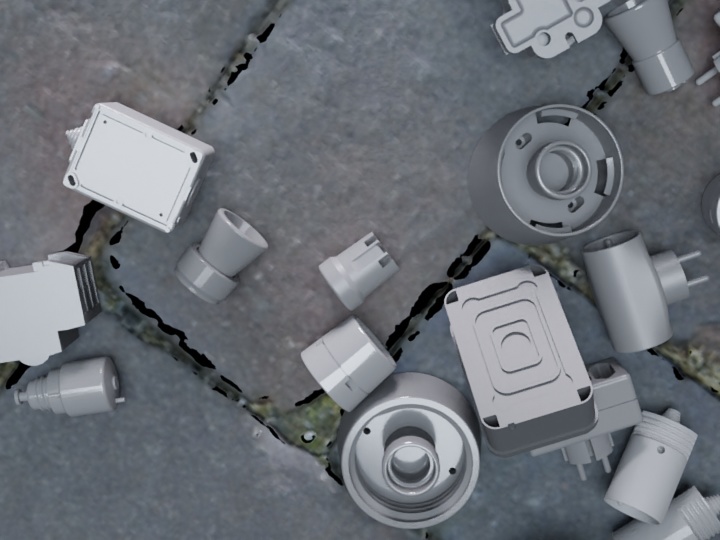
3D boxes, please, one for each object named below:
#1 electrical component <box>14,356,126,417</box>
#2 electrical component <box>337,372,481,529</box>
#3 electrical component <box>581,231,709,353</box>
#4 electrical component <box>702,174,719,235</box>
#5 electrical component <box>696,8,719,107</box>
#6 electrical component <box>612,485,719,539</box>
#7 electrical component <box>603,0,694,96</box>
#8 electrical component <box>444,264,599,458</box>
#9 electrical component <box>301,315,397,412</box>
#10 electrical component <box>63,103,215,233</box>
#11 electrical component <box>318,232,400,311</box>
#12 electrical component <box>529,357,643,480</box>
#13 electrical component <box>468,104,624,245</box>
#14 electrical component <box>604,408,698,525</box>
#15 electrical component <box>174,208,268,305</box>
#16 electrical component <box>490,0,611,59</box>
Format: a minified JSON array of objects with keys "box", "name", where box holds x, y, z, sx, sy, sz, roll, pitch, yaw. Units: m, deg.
[{"box":[-0.212,0.087,0.785,0.078,0.040,0.040,-9,100,2],"name":"electrical component"},{"box":[0.036,0.134,0.777,0.108,0.060,0.108,0,100,1],"name":"electrical component"},{"box":[0.206,0.009,0.760,0.079,0.044,0.077,-19,99,4],"name":"electrical component"},{"box":[0.269,-0.044,0.748,0.055,0.047,0.055,0,100,2],"name":"electrical component"},{"box":[0.266,-0.142,0.730,0.076,0.047,0.083,-37,93,30],"name":"electrical component"},{"box":[0.232,0.191,0.791,0.081,0.043,0.043,-35,97,7],"name":"electrical component"},{"box":[0.200,-0.153,0.734,0.044,0.044,0.065,-28,103,6],"name":"electrical component"},{"box":[0.110,0.063,0.737,0.078,0.057,0.113,-18,57,4],"name":"electrical component"},{"box":[-0.007,0.065,0.770,0.047,0.055,0.055,-40,97,4],"name":"electrical component"},{"box":[-0.157,-0.075,0.745,0.096,0.061,0.061,25,99,-3],"name":"electrical component"},{"box":[0.000,0.000,0.766,0.046,0.040,0.040,-37,97,2],"name":"electrical component"},{"box":[0.161,0.115,0.778,0.083,0.047,0.075,-18,100,4],"name":"electrical component"},{"box":[0.131,-0.067,0.751,0.099,0.064,0.099,0,91,-9],"name":"electrical component"},{"box":[0.213,0.138,0.778,0.043,0.043,0.081,28,76,-4],"name":"electrical component"},{"box":[-0.099,-0.009,0.764,0.045,0.045,0.055,39,99,-5],"name":"electrical component"},{"box":[0.127,-0.174,0.723,0.078,0.057,0.058,-29,98,6],"name":"electrical component"}]
